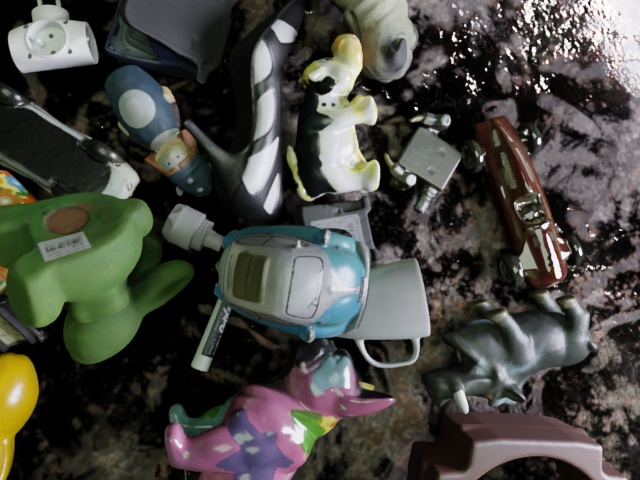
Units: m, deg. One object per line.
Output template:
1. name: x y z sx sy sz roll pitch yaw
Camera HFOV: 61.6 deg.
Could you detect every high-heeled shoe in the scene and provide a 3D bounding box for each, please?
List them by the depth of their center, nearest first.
1. high-heeled shoe: -0.045 -0.144 0.588 0.145 0.086 0.249 44 66 -27

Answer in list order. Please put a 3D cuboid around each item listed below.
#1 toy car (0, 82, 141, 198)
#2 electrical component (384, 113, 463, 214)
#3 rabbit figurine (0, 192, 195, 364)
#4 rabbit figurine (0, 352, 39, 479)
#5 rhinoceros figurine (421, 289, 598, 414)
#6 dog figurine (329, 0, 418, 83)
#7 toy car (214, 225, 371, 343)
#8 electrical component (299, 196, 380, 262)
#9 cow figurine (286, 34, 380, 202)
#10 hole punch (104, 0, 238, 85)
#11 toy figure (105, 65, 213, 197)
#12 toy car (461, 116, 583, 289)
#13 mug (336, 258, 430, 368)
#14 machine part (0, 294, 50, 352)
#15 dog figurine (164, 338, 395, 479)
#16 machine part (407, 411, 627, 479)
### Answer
1. toy car: -0.287 -0.093 0.558 0.202 0.056 0.073 31 82 1
2. electrical component: 0.116 -0.091 0.601 0.078 0.045 0.102 38 82 1
3. rabbit figurine: -0.214 0.040 0.519 0.159 0.170 0.121 -29 52 -34
4. rabbit figurine: -0.347 0.177 0.498 0.173 0.122 0.162 -26 90 -26
5. rhinoceros figurine: 0.199 0.120 0.578 0.190 0.073 0.112 -17 97 -9
6. dog figurine: 0.027 -0.277 0.597 0.173 0.121 0.190 16 109 36
7. toy car: -0.038 0.033 0.508 0.162 0.103 0.109 11 89 19
8. electrical component: -0.001 -0.002 0.580 0.119 0.048 0.074 -7 85 -8
9. cow figurine: 0.008 -0.127 0.568 0.098 0.068 0.167 -8 99 -6
10. hole punch: -0.161 -0.238 0.577 0.115 0.092 0.142 21 71 -36
11. toy figure: -0.169 -0.111 0.572 0.064 0.058 0.154 -37 88 36
12. toy car: 0.227 -0.044 0.604 0.089 0.053 0.202 -16 87 -4
13. mug: 0.057 0.079 0.566 0.107 0.081 0.109 -8 92 6
14. machine part: -0.340 0.080 0.514 0.139 0.084 0.039 -7 53 11
15. dog figurine: -0.034 0.200 0.527 0.219 0.108 0.191 -13 85 -9
16. machine part: 0.188 0.281 0.537 0.201 0.087 0.200 5 92 -10
